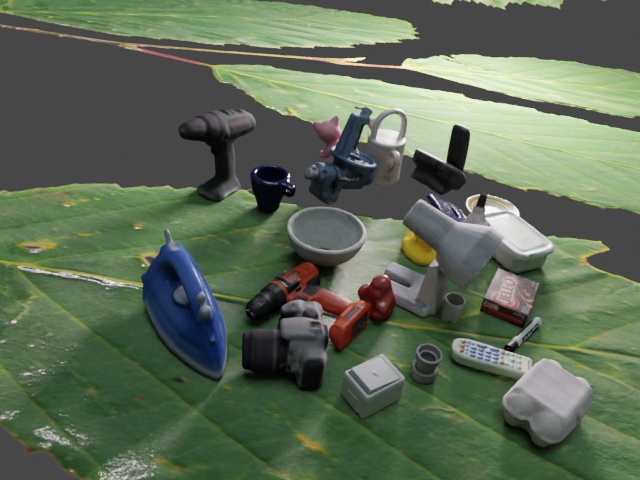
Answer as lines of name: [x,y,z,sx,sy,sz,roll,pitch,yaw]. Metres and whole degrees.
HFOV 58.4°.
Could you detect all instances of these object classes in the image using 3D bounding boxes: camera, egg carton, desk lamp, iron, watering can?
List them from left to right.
iron: [-0.217,0.099,0.963,0.119,0.141,0.257,-16,42,-29]
camera: [-0.059,0.162,0.942,0.137,0.101,0.143,1,37,-9]
watering can: [0.164,-0.250,1.465,0.101,0.194,0.172,-21,45,-34]
desk lamp: [0.216,0.039,1.066,0.202,0.213,0.118,25,39,22]
egg carton: [0.365,0.259,0.918,0.107,0.069,0.151,34,43,31]

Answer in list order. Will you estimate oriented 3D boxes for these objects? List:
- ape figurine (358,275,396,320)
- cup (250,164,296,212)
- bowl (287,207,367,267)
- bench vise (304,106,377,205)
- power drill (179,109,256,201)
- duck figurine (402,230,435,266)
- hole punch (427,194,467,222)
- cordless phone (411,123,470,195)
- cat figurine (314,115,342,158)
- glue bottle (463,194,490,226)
ape figurine: [0.108,0.102,1.064,0.076,0.092,0.077,-1,37,-12]
cup: [-0.104,-0.107,1.304,0.117,0.095,0.092,28,41,25]
bowl: [0.011,0.004,1.192,0.167,0.075,0.167,5,36,-4]
bench vise: [0.064,-0.198,1.353,0.121,0.220,0.208,25,40,22]
power drill: [-0.234,-0.202,1.311,0.075,0.208,0.230,23,39,20]
duck figurine: [0.221,-0.007,1.238,0.077,0.086,0.104,-1,37,-12]
hole punch: [0.291,-0.050,1.306,0.101,0.091,0.108,-2,37,-13]
cordless phone: [0.316,-0.226,1.469,0.147,0.185,0.094,32,43,30]
cat figurine: [0.040,-0.272,1.537,0.067,0.118,0.127,-27,48,-38]
glue bottle: [0.322,-0.022,1.204,0.078,0.173,0.037,29,41,26]
